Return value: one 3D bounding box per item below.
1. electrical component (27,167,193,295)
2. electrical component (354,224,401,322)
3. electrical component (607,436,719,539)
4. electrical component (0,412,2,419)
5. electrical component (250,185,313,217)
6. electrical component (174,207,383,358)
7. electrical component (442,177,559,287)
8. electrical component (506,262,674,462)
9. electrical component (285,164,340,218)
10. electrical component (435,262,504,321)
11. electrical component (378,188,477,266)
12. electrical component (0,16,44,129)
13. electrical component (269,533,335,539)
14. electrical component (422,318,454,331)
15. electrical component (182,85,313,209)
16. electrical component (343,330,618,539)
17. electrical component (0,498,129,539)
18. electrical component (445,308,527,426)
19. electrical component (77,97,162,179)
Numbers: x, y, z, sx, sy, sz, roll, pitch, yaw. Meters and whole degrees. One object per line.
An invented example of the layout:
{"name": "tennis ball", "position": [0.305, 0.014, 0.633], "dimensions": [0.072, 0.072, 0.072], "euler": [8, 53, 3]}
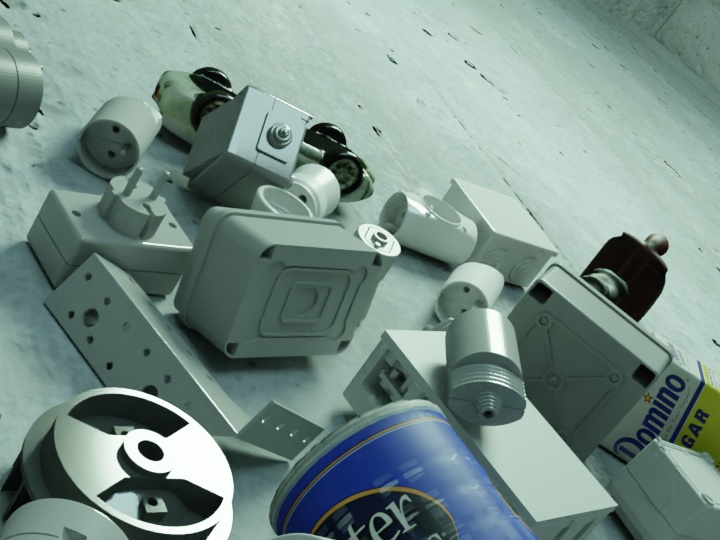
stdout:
{"name": "electrical component", "position": [-0.138, -0.029, 0.635], "dimensions": [0.083, 0.075, 0.047], "euler": [6, 37, -47]}
{"name": "electrical component", "position": [0.000, 0.000, 0.764], "dimensions": [0.044, 0.065, 0.044], "euler": [24, 31, -15]}
{"name": "electrical component", "position": [0.229, 0.167, 0.764], "dimensions": [0.096, 0.061, 0.061], "euler": [22, 26, -44]}
{"name": "electrical component", "position": [-0.203, 0.069, 0.388], "dimensions": [0.121, 0.063, 0.078], "euler": [23, 27, -24]}
{"name": "electrical component", "position": [-0.064, -0.024, 0.743], "dimensions": [0.045, 0.055, 0.045], "euler": [28, 25, -14]}
{"name": "electrical component", "position": [-0.050, 0.007, 0.669], "dimensions": [0.057, 0.078, 0.113], "euler": [34, 20, 37]}
{"name": "electrical component", "position": [0.123, -0.033, 1.005], "dimensions": [0.100, 0.048, 0.099], "euler": [15, 31, -37]}
{"name": "electrical component", "position": [0.147, 0.070, 0.774], "dimensions": [0.109, 0.108, 0.056], "euler": [40, 27, 12]}
{"name": "electrical component", "position": [-0.045, -0.055, 0.840], "dimensions": [0.045, 0.045, 0.055], "euler": [36, 25, 3]}
{"name": "electrical component", "position": [0.091, 0.017, 0.880], "dimensions": [0.043, 0.043, 0.081], "euler": [36, 24, 4]}
{"name": "electrical component", "position": [0.055, -0.046, 0.949], "dimensions": [0.077, 0.044, 0.079], "euler": [20, 28, -30]}
{"name": "electrical component", "position": [-0.253, -0.149, 0.738], "dimensions": [0.074, 0.052, 0.138], "euler": [-1, 42, -52]}
{"name": "electrical component", "position": [-0.006, 0.160, 0.422], "dimensions": [0.060, 0.108, 0.108], "euler": [18, 28, -44]}
{"name": "electrical component", "position": [0.069, 0.069, 0.754], "dimensions": [0.043, 0.043, 0.081], "euler": [7, 36, -46]}
{"name": "electrical component", "position": [-0.081, -0.089, 0.778], "dimensions": [0.061, 0.096, 0.061], "euler": [24, 67, -22]}
{"name": "electrical component", "position": [0.068, 0.111, 0.655], "dimensions": [0.089, 0.061, 0.150], "euler": [5, 37, -47]}
{"name": "electrical component", "position": [-0.119, 0.123, 0.407], "dimensions": [0.055, 0.055, 0.047], "euler": [31, 28, -7]}
{"name": "electrical component", "position": [0.072, 0.060, 0.619], "dimensions": [0.043, 0.043, 0.081], "euler": [29, 25, -12]}
{"name": "electrical component", "position": [-0.169, -0.100, 0.766], "dimensions": [0.043, 0.043, 0.081], "euler": [29, 25, -11]}
